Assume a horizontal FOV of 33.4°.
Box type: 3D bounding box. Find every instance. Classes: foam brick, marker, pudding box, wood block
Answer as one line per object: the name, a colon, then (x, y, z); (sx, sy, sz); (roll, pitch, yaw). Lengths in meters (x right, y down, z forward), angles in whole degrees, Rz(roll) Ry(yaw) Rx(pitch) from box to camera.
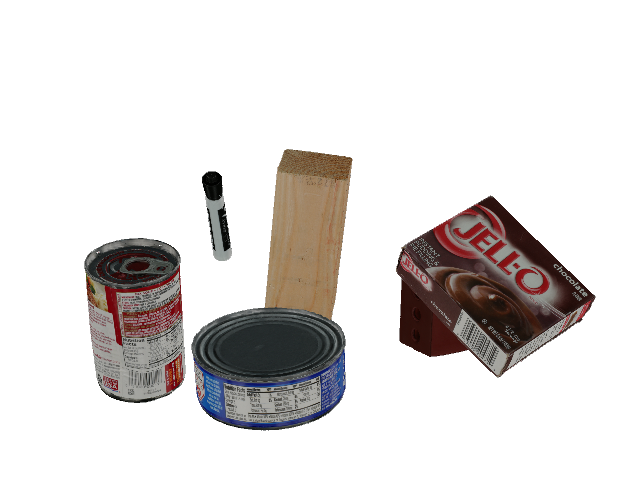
foam brick: (0.113, 0.067, 1.042); (0.051, 0.078, 0.053); (-10, 18, -32)
marker: (-0.099, -0.023, 1.024); (0.020, 0.020, 0.121); (0, -38, 1)
pudding box: (0.124, 0.031, 0.765); (0.089, 0.113, 0.039); (-29, -25, -26)
wood block: (-0.017, -0.003, 1.377); (0.090, 0.206, 0.090); (8, 24, 2)

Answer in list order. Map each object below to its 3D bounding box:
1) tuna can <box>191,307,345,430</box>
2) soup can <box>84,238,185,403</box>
tuna can: (-0.028, 0.071, 0.598); (0.086, 0.034, 0.086); (-2, 22, 1)
soup can: (-0.134, 0.059, 0.780); (0.068, 0.102, 0.068); (0, 28, 0)
